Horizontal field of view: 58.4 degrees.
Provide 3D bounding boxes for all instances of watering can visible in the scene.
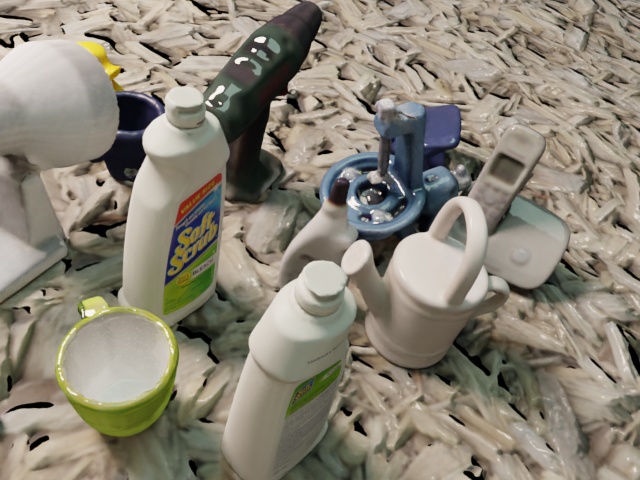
[{"bbox_3d":[0.110,0.040,0.577,0.173,0.194,0.100,-9,52,-24],"label":"watering can"}]

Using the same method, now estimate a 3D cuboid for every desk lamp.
[{"bbox_3d":[-0.294,-0.065,0.538,0.117,0.213,0.203,29,47,11],"label":"desk lamp"}]

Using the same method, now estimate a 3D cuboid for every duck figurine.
[{"bbox_3d":[-0.311,-0.227,0.770,0.104,0.086,0.077,22,46,4],"label":"duck figurine"}]

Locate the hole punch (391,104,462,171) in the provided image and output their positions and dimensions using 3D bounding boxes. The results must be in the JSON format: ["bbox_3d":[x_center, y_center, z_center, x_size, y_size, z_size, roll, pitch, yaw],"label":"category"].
[{"bbox_3d":[0.147,-0.149,0.834,0.101,0.091,0.108,15,46,-3],"label":"hole punch"}]

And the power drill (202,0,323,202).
[{"bbox_3d":[-0.075,-0.158,0.694,0.075,0.208,0.230,26,47,8],"label":"power drill"}]

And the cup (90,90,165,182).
[{"bbox_3d":[-0.234,-0.108,0.678,0.091,0.095,0.118,23,46,5],"label":"cup"}]

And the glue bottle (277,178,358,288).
[{"bbox_3d":[0.005,0.002,0.595,0.078,0.173,0.037,23,46,6],"label":"glue bottle"}]

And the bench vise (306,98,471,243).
[{"bbox_3d":[0.089,-0.081,0.665,0.208,0.220,0.121,-30,62,-36],"label":"bench vise"}]

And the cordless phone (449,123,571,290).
[{"bbox_3d":[0.245,-0.040,0.698,0.147,0.185,0.094,27,47,9],"label":"cordless phone"}]
